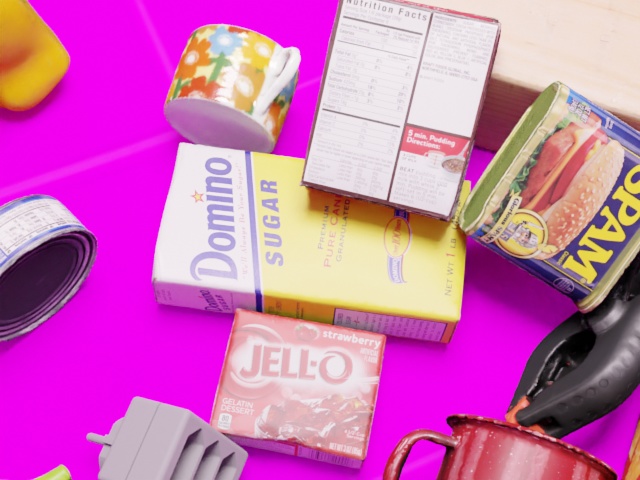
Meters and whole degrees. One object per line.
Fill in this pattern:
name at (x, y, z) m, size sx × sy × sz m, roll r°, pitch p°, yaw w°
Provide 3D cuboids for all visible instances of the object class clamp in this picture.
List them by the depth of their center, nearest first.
clamp at (0.167, 0.044, 0.603) m, size 0.171 × 0.120 × 0.039 m, roll -41°, pitch 100°, yaw 1°

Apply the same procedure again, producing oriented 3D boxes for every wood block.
wood block at (0.124, -0.110, 0.654) m, size 0.206 × 0.091 × 0.090 m, roll 17°, pitch 69°, yaw 5°

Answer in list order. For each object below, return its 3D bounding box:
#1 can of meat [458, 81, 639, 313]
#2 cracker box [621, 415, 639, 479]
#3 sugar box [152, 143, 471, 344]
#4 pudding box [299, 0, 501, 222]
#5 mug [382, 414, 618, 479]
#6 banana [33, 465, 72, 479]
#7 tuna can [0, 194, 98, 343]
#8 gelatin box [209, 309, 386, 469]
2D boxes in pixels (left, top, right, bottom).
can of meat at (0.137, -0.026, 0.587) m, size 0.084 × 0.057 × 0.102 m, roll 31°, pitch 104°, yaw -5°
cracker box at (0.221, 0.158, 0.504) m, size 0.164 × 0.072 × 0.213 m, roll 22°, pitch 39°, yaw 13°
sugar box at (-0.004, 0.001, 0.627) m, size 0.176 × 0.048 × 0.093 m, roll 8°, pitch 64°, yaw -1°
pudding box at (0.044, -0.074, 0.590) m, size 0.090 × 0.039 × 0.113 m, roll 14°, pitch 97°, yaw 7°
mug at (0.086, 0.140, 0.548) m, size 0.117 × 0.093 × 0.081 m, roll 25°, pitch 73°, yaw -11°
banana at (-0.236, 0.115, 0.582) m, size 0.198 × 0.037 × 0.069 m, roll 26°, pitch 51°, yaw 7°
tuna can at (-0.168, 0.016, 0.595) m, size 0.086 × 0.086 × 0.034 m, roll -42°, pitch 73°, yaw -17°
gelatin box at (-0.012, 0.083, 0.602) m, size 0.089 × 0.030 × 0.073 m, roll 11°, pitch 68°, yaw 3°
